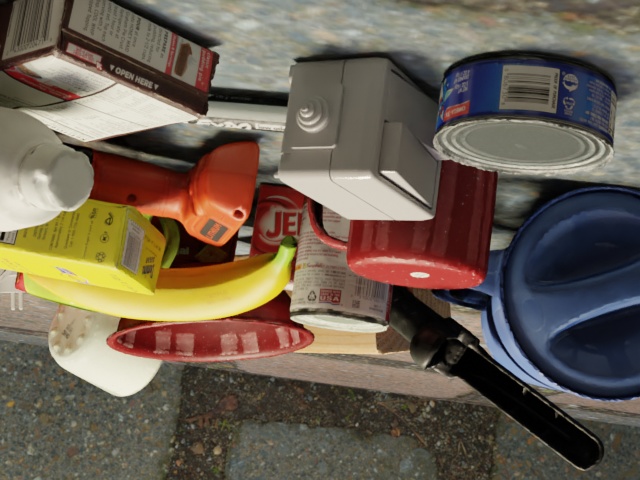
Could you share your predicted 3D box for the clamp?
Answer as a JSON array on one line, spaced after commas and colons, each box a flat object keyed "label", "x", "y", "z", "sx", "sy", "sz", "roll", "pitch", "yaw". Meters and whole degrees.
[{"label": "clamp", "x": 0.100, "y": 0.083, "z": 0.747, "sx": 0.164, "sy": 0.036, "sz": 0.210, "roll": 36, "pitch": -177, "yaw": -18}]

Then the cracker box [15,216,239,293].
[{"label": "cracker box", "x": -0.183, "y": 0.016, "z": 0.970, "sx": 0.164, "sy": 0.072, "sz": 0.214, "roll": 11, "pitch": 167, "yaw": -18}]

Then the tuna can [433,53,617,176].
[{"label": "tuna can", "x": 0.099, "y": -0.059, "z": 0.515, "sx": 0.086, "sy": 0.034, "sz": 0.086, "roll": 7, "pitch": 168, "yaw": 1}]

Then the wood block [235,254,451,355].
[{"label": "wood block", "x": 0.009, "y": 0.053, "z": 0.941, "sx": 0.090, "sy": 0.090, "sz": 0.207, "roll": 1, "pitch": 176, "yaw": -41}]

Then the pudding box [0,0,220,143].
[{"label": "pudding box", "x": -0.120, "y": -0.084, "z": 0.529, "sx": 0.089, "sy": 0.039, "sz": 0.114, "roll": 20, "pitch": 166, "yaw": -42}]

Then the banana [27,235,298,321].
[{"label": "banana", "x": -0.101, "y": 0.027, "z": 0.732, "sx": 0.198, "sy": 0.037, "sz": 0.069, "roll": -6, "pitch": 128, "yaw": 15}]

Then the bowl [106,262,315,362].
[{"label": "bowl", "x": -0.085, "y": 0.055, "z": 0.837, "sx": 0.162, "sy": 0.055, "sz": 0.162, "roll": -2, "pitch": 163, "yaw": -1}]

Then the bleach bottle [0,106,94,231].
[{"label": "bleach bottle", "x": -0.219, "y": -0.053, "z": 0.542, "sx": 0.251, "sy": 0.068, "sz": 0.102, "roll": 12, "pitch": 159, "yaw": 32}]

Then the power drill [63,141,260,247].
[{"label": "power drill", "x": -0.136, "y": -0.049, "z": 0.670, "sx": 0.187, "sy": 0.057, "sz": 0.185, "roll": 12, "pitch": 168, "yaw": -12}]

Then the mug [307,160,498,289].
[{"label": "mug", "x": 0.048, "y": -0.019, "z": 0.621, "sx": 0.117, "sy": 0.081, "sz": 0.093, "roll": 4, "pitch": 168, "yaw": 17}]

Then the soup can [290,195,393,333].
[{"label": "soup can", "x": 0.018, "y": 0.006, "z": 0.713, "sx": 0.068, "sy": 0.102, "sz": 0.068, "roll": 7, "pitch": 169, "yaw": 1}]

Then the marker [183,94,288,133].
[{"label": "marker", "x": -0.054, "y": -0.072, "z": 0.590, "sx": 0.121, "sy": 0.020, "sz": 0.020, "roll": 6, "pitch": 168, "yaw": 9}]

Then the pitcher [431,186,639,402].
[{"label": "pitcher", "x": 0.171, "y": 0.047, "z": 0.767, "sx": 0.145, "sy": 0.149, "sz": 0.243, "roll": -36, "pitch": 172, "yaw": -4}]

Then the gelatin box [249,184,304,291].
[{"label": "gelatin box", "x": -0.005, "y": 0.001, "z": 0.776, "sx": 0.089, "sy": 0.073, "sz": 0.030, "roll": 7, "pitch": 168, "yaw": 6}]

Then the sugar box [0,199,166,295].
[{"label": "sugar box", "x": -0.193, "y": -0.006, "z": 0.662, "sx": 0.176, "sy": 0.048, "sz": 0.093, "roll": 7, "pitch": 168, "yaw": 7}]

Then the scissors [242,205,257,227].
[{"label": "scissors", "x": -0.071, "y": -0.024, "z": 0.840, "sx": 0.201, "sy": 0.016, "sz": 0.096, "roll": 10, "pitch": 167, "yaw": -14}]
